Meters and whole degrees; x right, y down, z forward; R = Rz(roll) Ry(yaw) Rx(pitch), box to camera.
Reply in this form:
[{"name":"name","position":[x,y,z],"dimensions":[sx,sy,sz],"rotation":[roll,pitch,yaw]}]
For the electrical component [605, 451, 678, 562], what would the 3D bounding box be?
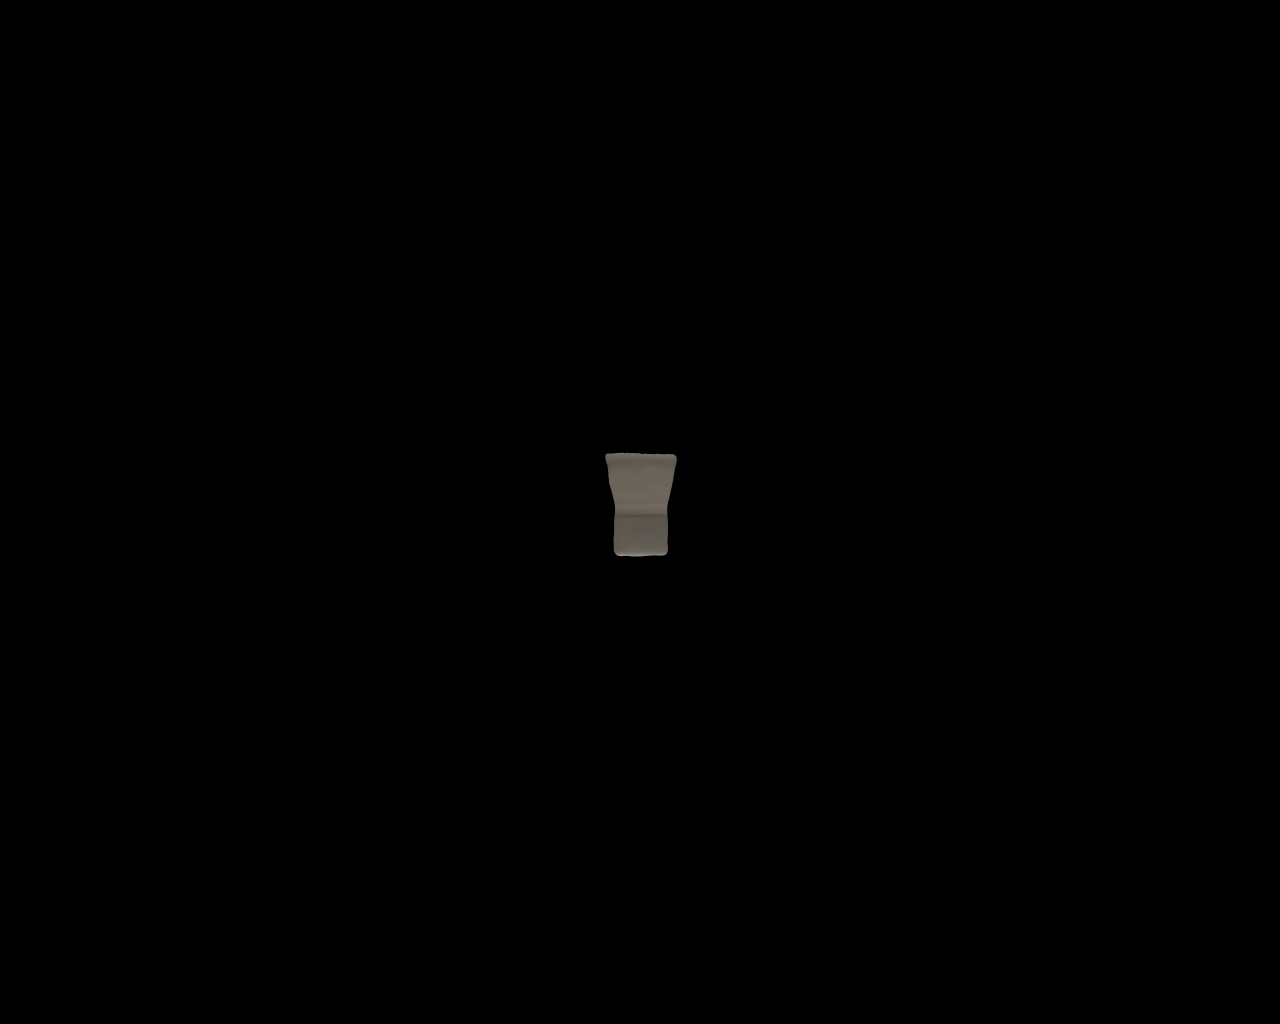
[{"name":"electrical component","position":[0.001,-0.003,0.650],"dimensions":[0.044,0.065,0.044],"rotation":[0,-2,0]}]
